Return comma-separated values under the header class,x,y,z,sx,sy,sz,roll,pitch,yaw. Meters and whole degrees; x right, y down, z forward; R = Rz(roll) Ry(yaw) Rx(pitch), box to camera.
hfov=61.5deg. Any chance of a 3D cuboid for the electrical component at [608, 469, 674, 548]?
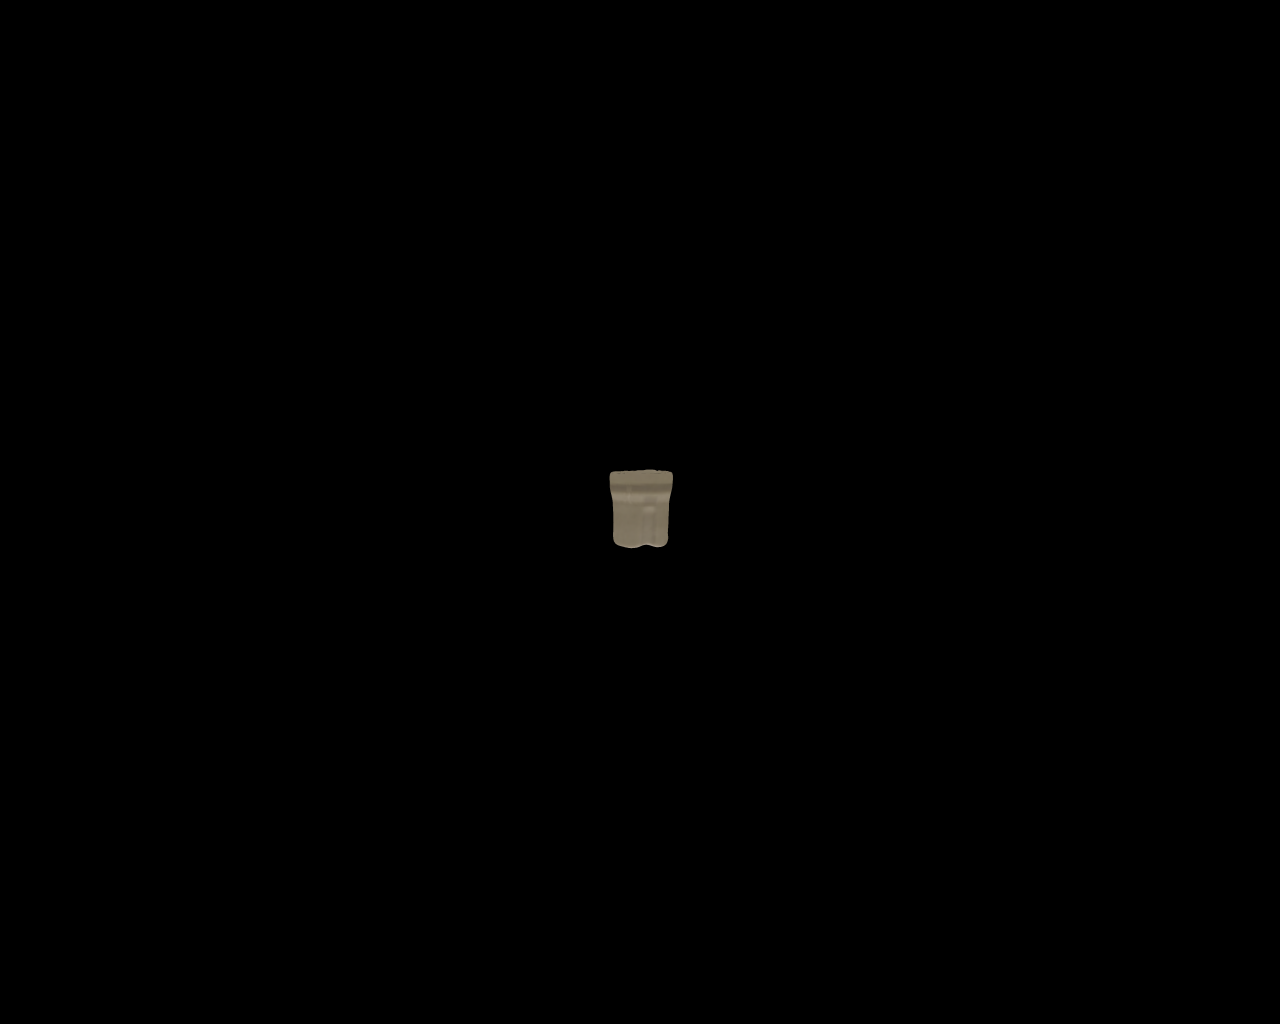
class,x,y,z,sx,sy,sz,roll,pitch,yaw
electrical component,0.001,-0.003,0.650,0.040,0.046,0.040,0,4,0
